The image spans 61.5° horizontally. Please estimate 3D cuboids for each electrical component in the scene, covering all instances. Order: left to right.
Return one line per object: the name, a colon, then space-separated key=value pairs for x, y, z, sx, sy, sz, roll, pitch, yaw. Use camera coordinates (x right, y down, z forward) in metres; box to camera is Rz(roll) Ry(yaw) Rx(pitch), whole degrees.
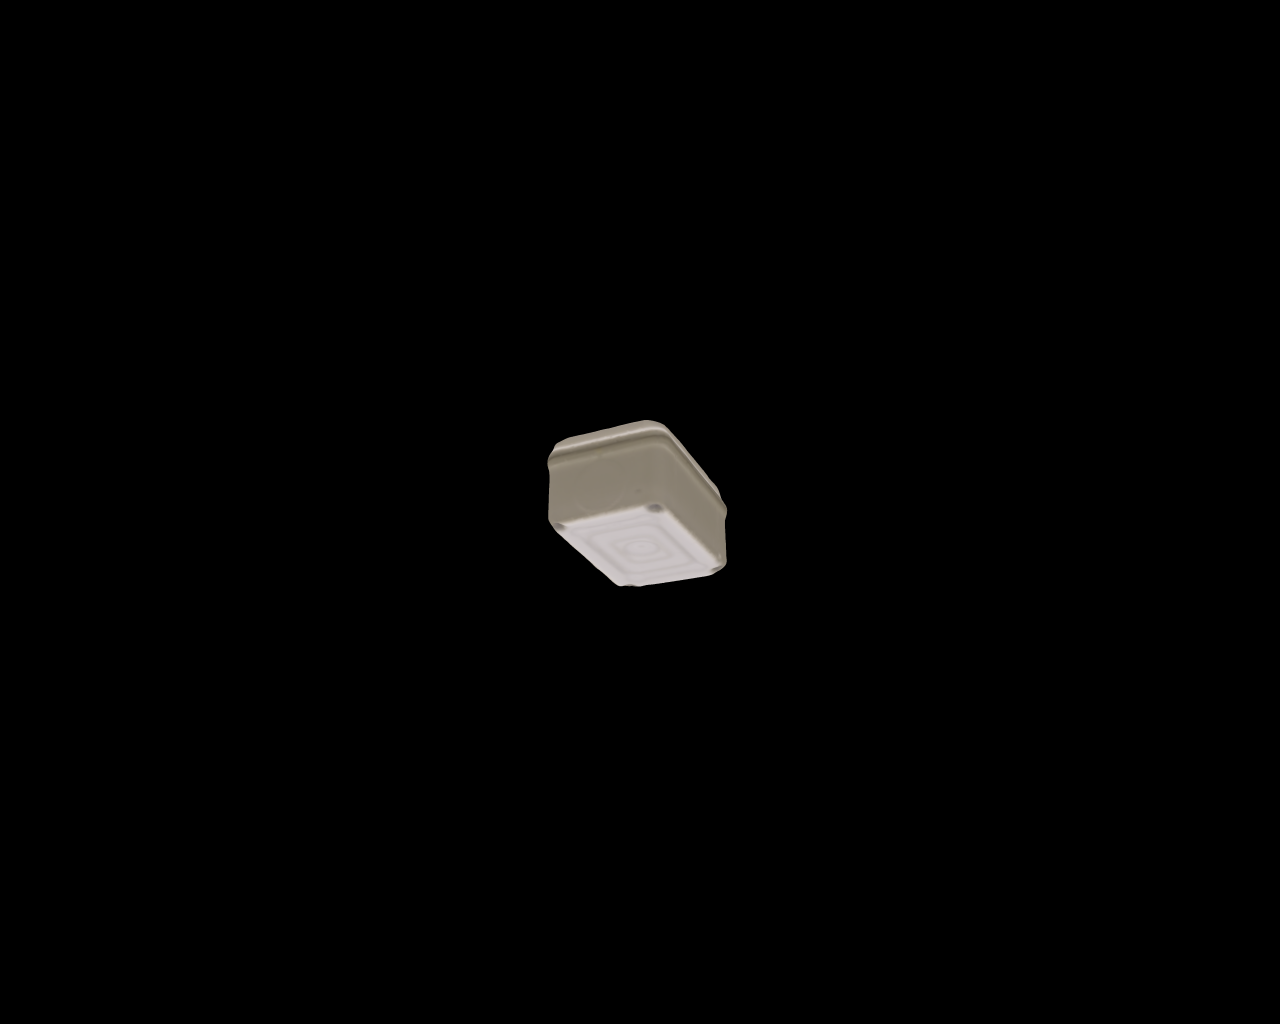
electrical component: x=0.001 y=-0.003 z=0.650 sx=0.078 sy=0.057 sz=0.113 roll=-11 pitch=-29 yaw=21
